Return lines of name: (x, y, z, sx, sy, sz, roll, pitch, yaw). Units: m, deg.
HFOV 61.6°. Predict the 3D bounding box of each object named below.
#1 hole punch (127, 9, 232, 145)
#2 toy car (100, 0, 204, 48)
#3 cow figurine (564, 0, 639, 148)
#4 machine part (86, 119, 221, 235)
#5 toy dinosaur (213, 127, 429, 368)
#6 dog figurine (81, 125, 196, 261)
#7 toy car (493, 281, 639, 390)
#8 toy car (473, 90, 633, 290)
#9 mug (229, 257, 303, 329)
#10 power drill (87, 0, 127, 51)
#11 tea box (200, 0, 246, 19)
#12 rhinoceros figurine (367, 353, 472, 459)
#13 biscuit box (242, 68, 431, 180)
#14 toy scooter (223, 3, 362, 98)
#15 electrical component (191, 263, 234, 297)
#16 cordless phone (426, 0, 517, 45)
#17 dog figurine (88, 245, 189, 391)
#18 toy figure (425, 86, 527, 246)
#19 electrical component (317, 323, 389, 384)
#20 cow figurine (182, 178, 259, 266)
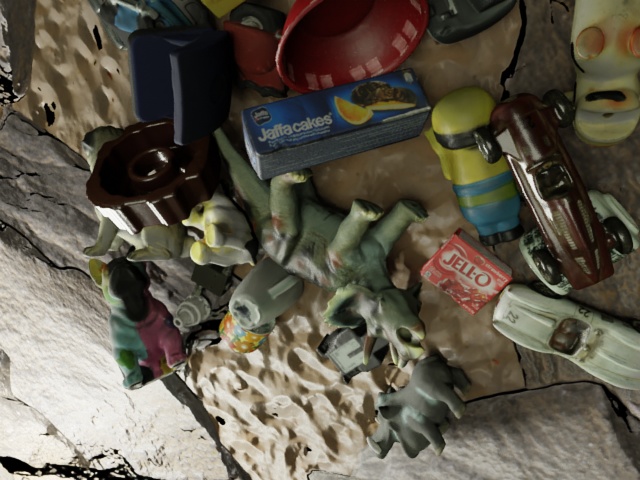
hole punch: (-0.144, -0.179, 0.613, 0.092, 0.116, 0.142, 33, 133, 36)
toy car: (-0.190, -0.263, 0.674, 0.109, 0.161, 0.103, 26, 75, 21)
cow figurine: (0.275, -0.187, 0.512, 0.086, 0.127, 0.194, 4, 98, 21)
machine part: (-0.214, -0.090, 0.707, 0.180, 0.179, 0.056, 7, 146, 21)
toy dinosaur: (-0.008, -0.004, 0.693, 0.405, 0.131, 0.192, 34, 118, 23)
dog figurine: (-0.265, -0.070, 0.801, 0.172, 0.121, 0.190, 4, 96, -14)
toy car: (0.311, 0.113, 0.642, 0.202, 0.056, 0.073, 23, 118, 14)
toy car: (0.227, -0.047, 0.521, 0.089, 0.053, 0.202, -25, 90, 7)
mug: (-0.071, 0.077, 0.762, 0.110, 0.107, 0.080, -25, 101, 31)
power drill: (-0.236, -0.384, 0.670, 0.207, 0.086, 0.232, -22, 98, 36)
tea box: (-0.071, -0.337, 0.591, 0.170, 0.098, 0.068, -21, 145, 30)
rhinoceros figurine: (0.134, 0.246, 0.762, 0.112, 0.073, 0.190, 31, 119, 8)
biscuit box: (0.016, -0.129, 0.599, 0.203, 0.062, 0.059, -17, 72, -9)
toy scooter: (-0.040, -0.202, 0.655, 0.184, 0.075, 0.135, 21, 116, 9)
electrical component: (-0.168, 0.058, 0.845, 0.063, 0.021, 0.094, 30, 119, 9)
cordless phone: (0.100, -0.269, 0.577, 0.184, 0.089, 0.146, -17, 104, 39)
dog figurine: (-0.300, 0.123, 0.880, 0.219, 0.108, 0.191, 67, 159, 11)
toy figure: (0.182, -0.081, 0.598, 0.082, 0.089, 0.180, -20, 99, -5)
electrical component: (0.060, 0.146, 0.767, 0.075, 0.048, 0.119, 46, 120, 0)
cow figurine: (-0.137, -0.037, 0.749, 0.068, 0.098, 0.167, -48, 47, 30)
